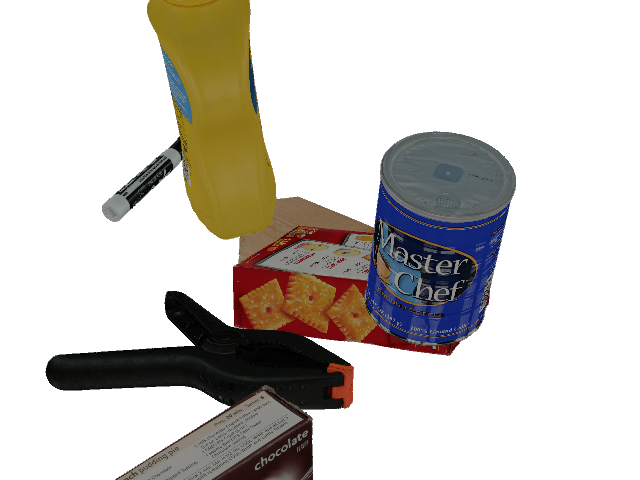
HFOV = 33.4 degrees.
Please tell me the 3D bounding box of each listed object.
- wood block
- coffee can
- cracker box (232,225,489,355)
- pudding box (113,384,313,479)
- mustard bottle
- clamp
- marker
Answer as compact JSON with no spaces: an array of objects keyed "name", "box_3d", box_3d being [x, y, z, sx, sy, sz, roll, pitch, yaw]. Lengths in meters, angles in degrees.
[{"name":"wood block","box_3d":[-0.009,0.015,1.300,0.090,0.090,0.206,-7,19,-33]},{"name":"coffee can","box_3d":[0.092,0.000,0.849,0.103,0.140,0.103,2,42,-2]},{"name":"cracker box","box_3d":[0.044,0.045,1.036,0.214,0.072,0.164,6,16,20]},{"name":"pudding box","box_3d":[-0.054,0.133,0.500,0.113,0.090,0.039,-31,46,-34]},{"name":"mustard bottle","box_3d":[-0.066,-0.097,0.636,0.058,0.191,0.096,-13,46,-6]},{"name":"clamp","box_3d":[-0.071,0.083,0.787,0.210,0.036,0.164,7,20,17]},{"name":"marker","box_3d":[-0.145,-0.057,0.926,0.020,0.020,0.121,0,35,36]}]
